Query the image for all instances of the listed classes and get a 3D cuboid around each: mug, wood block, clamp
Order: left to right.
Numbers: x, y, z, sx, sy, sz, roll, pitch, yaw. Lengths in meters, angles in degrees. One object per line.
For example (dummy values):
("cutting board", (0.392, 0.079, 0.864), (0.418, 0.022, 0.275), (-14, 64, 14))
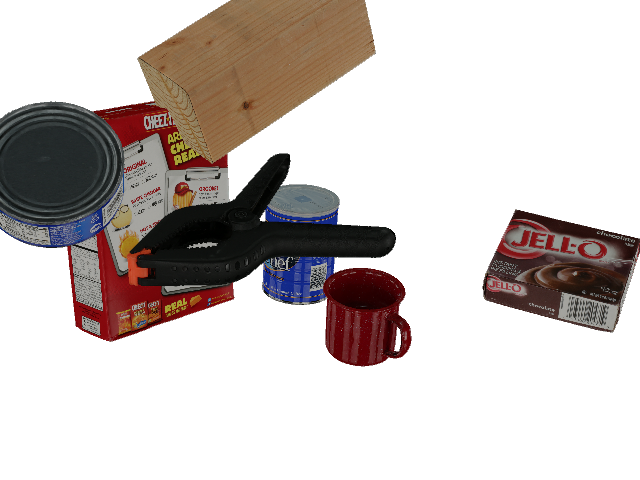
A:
("clamp", (-0.066, -0.012, 0.880), (0.209, 0.036, 0.165), (-15, 37, -25))
("wood block", (-0.057, -0.178, 1.031), (0.205, 0.091, 0.090), (-36, 48, -19))
("mug", (0.056, 0.094, 1.212), (0.117, 0.081, 0.093), (26, 37, 35))

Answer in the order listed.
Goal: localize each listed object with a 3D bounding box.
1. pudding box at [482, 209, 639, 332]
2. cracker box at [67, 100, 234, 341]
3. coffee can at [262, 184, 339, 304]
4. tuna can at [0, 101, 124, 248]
("pudding box", (0.204, 0.024, 0.902), (0.114, 0.039, 0.090), (16, 45, 18))
("cracker box", (-0.170, -0.027, 1.059), (0.072, 0.214, 0.163), (13, 22, 42))
("coffee can", (-0.029, 0.005, 1.492), (0.103, 0.140, 0.103), (3, 25, -2))
("tuna can", (-0.161, -0.039, 0.640), (0.086, 0.086, 0.034), (0, -29, -9))
